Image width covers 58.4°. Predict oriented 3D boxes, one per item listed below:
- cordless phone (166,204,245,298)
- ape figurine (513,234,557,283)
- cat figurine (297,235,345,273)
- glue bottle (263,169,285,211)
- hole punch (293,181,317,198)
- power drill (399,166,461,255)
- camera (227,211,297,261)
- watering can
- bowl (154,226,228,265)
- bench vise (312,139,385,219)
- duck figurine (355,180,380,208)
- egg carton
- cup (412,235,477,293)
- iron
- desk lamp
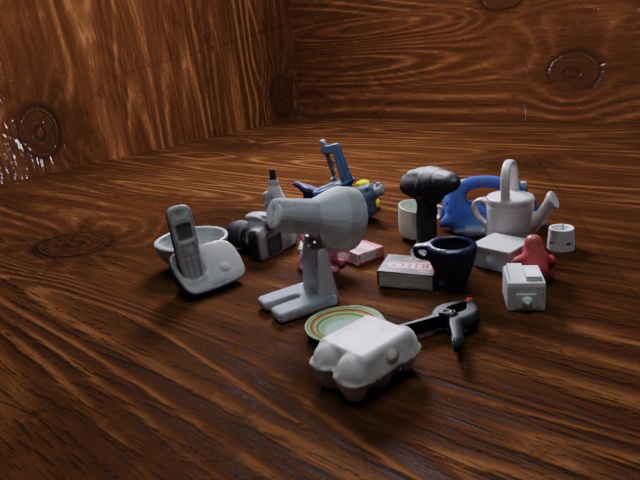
[{"bbox_3d":[-0.237,0.011,1.163,0.148,0.185,0.093,-21,24,-39],"label":"cordless phone"},{"bbox_3d":[0.399,0.033,1.066,0.077,0.092,0.076,2,20,21],"label":"ape figurine"},{"bbox_3d":[0.011,0.004,1.219,0.127,0.118,0.067,3,21,23],"label":"cat figurine"},{"bbox_3d":[-0.114,-0.098,1.470,0.078,0.173,0.037,2,20,21],"label":"glue bottle"},{"bbox_3d":[-0.021,-0.131,1.668,0.101,0.091,0.108,-13,20,-21],"label":"hole punch"},{"bbox_3d":[0.233,-0.057,1.194,0.076,0.208,0.229,-10,19,-13],"label":"power drill"},{"bbox_3d":[-0.146,-0.024,1.372,0.136,0.101,0.143,8,23,34],"label":"camera"},{"bbox_3d":[0.414,-0.076,1.224,0.172,0.194,0.101,-1,19,12],"label":"watering can"},{"bbox_3d":[-0.288,0.027,1.304,0.167,0.075,0.167,-5,19,2],"label":"bowl"},{"bbox_3d":[0.072,-0.163,1.535,0.207,0.220,0.121,-2,19,11],"label":"bench vise"},{"bbox_3d":[0.119,-0.128,1.626,0.105,0.086,0.077,-13,20,-22],"label":"duck figurine"},{"bbox_3d":[0.066,0.164,0.811,0.151,0.069,0.107,-21,24,-38],"label":"egg carton"},{"bbox_3d":[0.231,0.048,1.064,0.117,0.095,0.092,1,20,18],"label":"cup"},{"bbox_3d":[0.405,-0.091,1.352,0.258,0.141,0.118,-4,19,4],"label":"iron"},{"bbox_3d":[-0.014,0.015,1.044,0.204,0.214,0.117,-16,22,-28],"label":"desk lamp"}]
